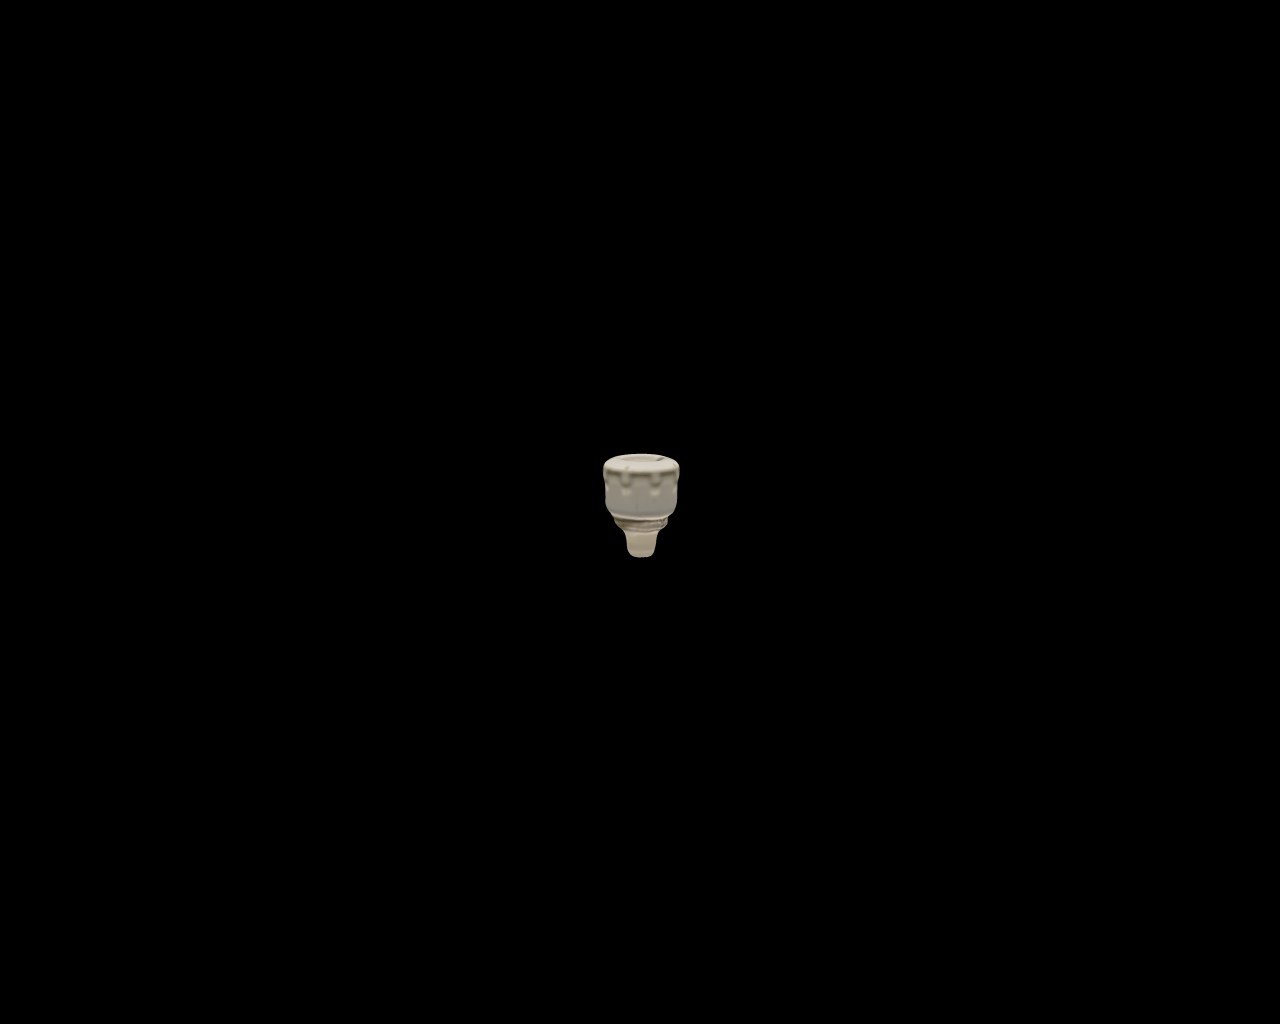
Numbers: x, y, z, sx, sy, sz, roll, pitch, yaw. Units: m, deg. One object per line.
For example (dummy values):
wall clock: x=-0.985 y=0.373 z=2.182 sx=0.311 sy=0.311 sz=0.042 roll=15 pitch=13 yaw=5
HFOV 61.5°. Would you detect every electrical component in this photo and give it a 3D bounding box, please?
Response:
electrical component: x=0.001 y=-0.003 z=0.650 sx=0.048 sy=0.062 sz=0.048 roll=0 pitch=11 yaw=0
